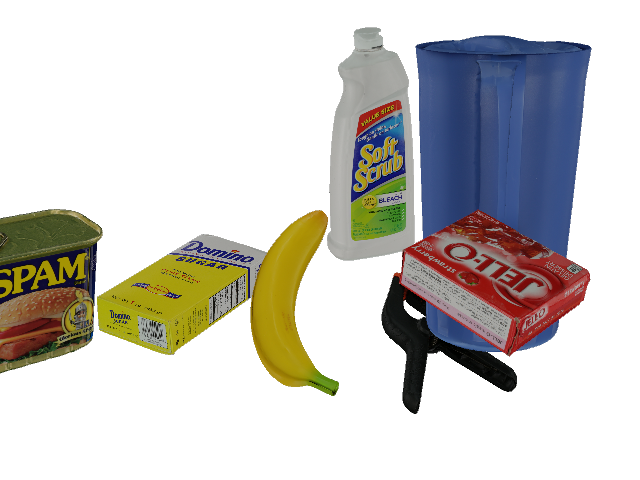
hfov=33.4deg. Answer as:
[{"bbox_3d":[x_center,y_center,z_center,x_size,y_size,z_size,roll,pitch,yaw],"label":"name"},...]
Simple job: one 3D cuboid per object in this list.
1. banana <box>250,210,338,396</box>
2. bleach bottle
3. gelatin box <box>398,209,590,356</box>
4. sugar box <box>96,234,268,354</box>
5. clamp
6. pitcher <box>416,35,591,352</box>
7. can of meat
[{"bbox_3d":[-0.025,0.051,0.904,0.069,0.198,0.037,5,-41,-9],"label":"banana"},{"bbox_3d":[0.051,-0.107,1.180,0.102,0.251,0.068,-10,25,-11],"label":"bleach bottle"},{"bbox_3d":[0.104,0.022,0.644,0.073,0.030,0.089,-27,46,-37],"label":"gelatin box"},{"bbox_3d":[-0.136,0.050,1.096,0.093,0.048,0.175,16,32,26],"label":"sugar box"},{"bbox_3d":[0.121,0.099,1.075,0.120,0.171,0.039,1,-45,-19],"label":"clamp"},{"bbox_3d":[0.138,-0.037,0.841,0.149,0.243,0.145,-11,18,-34],"label":"pitcher"},{"bbox_3d":[-0.196,0.033,0.699,0.101,0.084,0.058,-14,30,-41],"label":"can of meat"}]
